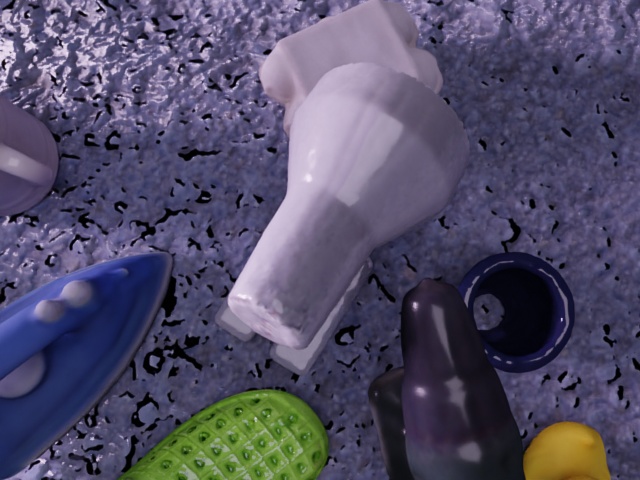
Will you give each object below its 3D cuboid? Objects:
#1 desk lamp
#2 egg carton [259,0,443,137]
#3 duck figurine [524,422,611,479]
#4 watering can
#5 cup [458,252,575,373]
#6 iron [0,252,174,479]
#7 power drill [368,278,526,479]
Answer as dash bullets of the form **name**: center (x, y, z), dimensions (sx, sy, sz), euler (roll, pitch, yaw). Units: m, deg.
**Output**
- **desk lamp**: center (0.004, 0.002, 0.420), dimensions (0.118, 0.213, 0.203), euler (31, 83, 3)
- **egg carton**: center (0.027, -0.146, 0.512), dimensions (0.150, 0.069, 0.107), euler (-26, 84, -4)
- **duck figurine**: center (0.208, 0.204, 0.462), dimensions (0.077, 0.086, 0.105), euler (19, 83, 2)
- **watering can**: center (-0.296, -0.083, 0.434), dimensions (0.173, 0.194, 0.101), euler (1, 83, -1)
- **cup**: center (0.134, 0.061, 0.475), dimensions (0.117, 0.095, 0.092), euler (-4, 83, -2)
- **iron**: center (-0.229, 0.090, 0.439), dimensions (0.258, 0.141, 0.118), euler (-43, 85, -6)
- **power drill**: center (0.086, 0.144, 0.406), dimensions (0.075, 0.208, 0.230), euler (-15, 83, -3)
